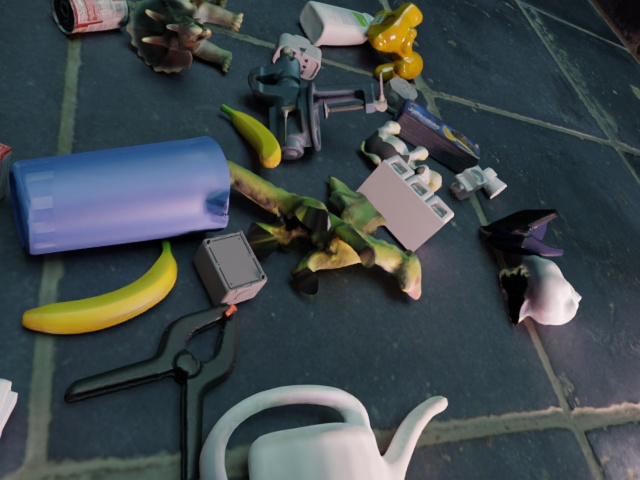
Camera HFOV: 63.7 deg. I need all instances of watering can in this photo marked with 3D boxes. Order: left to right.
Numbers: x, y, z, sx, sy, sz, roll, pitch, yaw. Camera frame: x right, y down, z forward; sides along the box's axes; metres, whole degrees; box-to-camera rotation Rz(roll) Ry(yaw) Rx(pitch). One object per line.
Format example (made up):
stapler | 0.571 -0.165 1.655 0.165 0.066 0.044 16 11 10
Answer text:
watering can | 0.038 0.274 0.577 0.347 0.102 0.229 7 54 -28

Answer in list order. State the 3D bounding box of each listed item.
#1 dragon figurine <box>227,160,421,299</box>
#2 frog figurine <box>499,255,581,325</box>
dragon figurine | 0.003 -0.042 0.828 0.412 0.120 0.246 41 27 7
frog figurine | 0.430 0.096 0.956 0.159 0.120 0.140 7 33 -14
